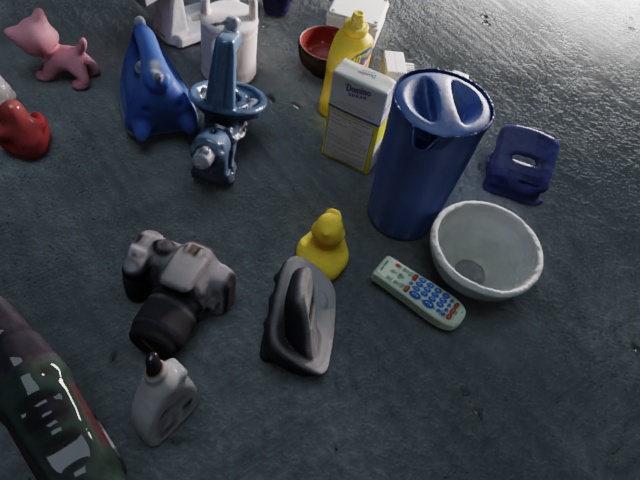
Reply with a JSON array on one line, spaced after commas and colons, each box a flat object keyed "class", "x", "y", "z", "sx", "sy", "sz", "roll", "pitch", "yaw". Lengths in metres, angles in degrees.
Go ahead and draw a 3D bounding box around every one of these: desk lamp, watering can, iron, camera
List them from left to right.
[{"class": "iron", "x": -0.280, "y": -0.285, "z": 0.939, "sx": 0.119, "sy": 0.141, "sz": 0.258, "roll": -13, "pitch": 57, "yaw": -18}, {"class": "camera", "x": -0.194, "y": 0.068, "z": 0.720, "sx": 0.143, "sy": 0.101, "sz": 0.137, "roll": 21, "pitch": 53, "yaw": 6}, {"class": "desk lamp", "x": -0.269, "y": -0.466, "z": 1.029, "sx": 0.204, "sy": 0.213, "sz": 0.117, "roll": -31, "pitch": 64, "yaw": -28}, {"class": "watering can", "x": -0.155, "y": -0.366, "z": 0.988, "sx": 0.101, "sy": 0.194, "sz": 0.172, "roll": -13, "pitch": 57, "yaw": -18}]

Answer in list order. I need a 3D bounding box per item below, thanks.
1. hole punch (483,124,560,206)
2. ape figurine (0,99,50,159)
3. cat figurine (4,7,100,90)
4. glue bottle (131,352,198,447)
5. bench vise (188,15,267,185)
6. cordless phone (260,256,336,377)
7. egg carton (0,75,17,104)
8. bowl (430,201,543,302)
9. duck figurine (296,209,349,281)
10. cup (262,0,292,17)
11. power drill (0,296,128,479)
[{"class": "hole punch", "x": 0.339, "y": -0.126, "z": 0.961, "sx": 0.108, "sy": 0.091, "sz": 0.101, "roll": 18, "pitch": 53, "yaw": 4}, {"class": "ape figurine", "x": -0.449, "y": -0.172, "z": 0.858, "sx": 0.078, "sy": 0.092, "sz": 0.076, "roll": -21, "pitch": 60, "yaw": -23}, {"class": "cat figurine", "x": -0.446, "y": -0.324, "z": 0.955, "sx": 0.128, "sy": 0.118, "sz": 0.067, "roll": 11, "pitch": 53, "yaw": -2}, {"class": "glue bottle", "x": -0.169, "y": 0.161, "z": 0.611, "sx": 0.037, "sy": 0.173, "sz": 0.078, "roll": 37, "pitch": 57, "yaw": 18}, {"class": "bench vise", "x": -0.135, "y": -0.202, "z": 0.854, "sx": 0.121, "sy": 0.220, "sz": 0.207, "roll": -2, "pitch": 54, "yaw": -11}, {"class": "cordless phone", "x": -0.017, "y": 0.069, "z": 0.697, "sx": 0.094, "sy": 0.185, "sz": 0.147, "roll": 8, "pitch": 53, "yaw": -4}, {"class": "egg carton", "x": -0.560, "y": -0.224, "z": 0.891, "sx": 0.150, "sy": 0.069, "sz": 0.107, "roll": 16, "pitch": 53, "yaw": 2}, {"class": "bowl", "x": 0.233, "y": 0.027, "z": 0.840, "sx": 0.167, "sy": 0.075, "sz": 0.167, "roll": 5, "pitch": 53, "yaw": -6}, {"class": "duck figurine", "x": 0.007, "y": 0.003, "z": 0.812, "sx": 0.077, "sy": 0.086, "sz": 0.104, "roll": 16, "pitch": 53, "yaw": 2}, {"class": "cup", "x": -0.074, "y": -0.511, "z": 1.171, "sx": 0.118, "sy": 0.095, "sz": 0.091, "roll": -13, "pitch": 57, "yaw": -18}, {"class": "power drill", "x": -0.257, "y": 0.183, "z": 0.558, "sx": 0.076, "sy": 0.208, "sz": 0.229, "roll": -32, "pitch": 65, "yaw": -28}]
